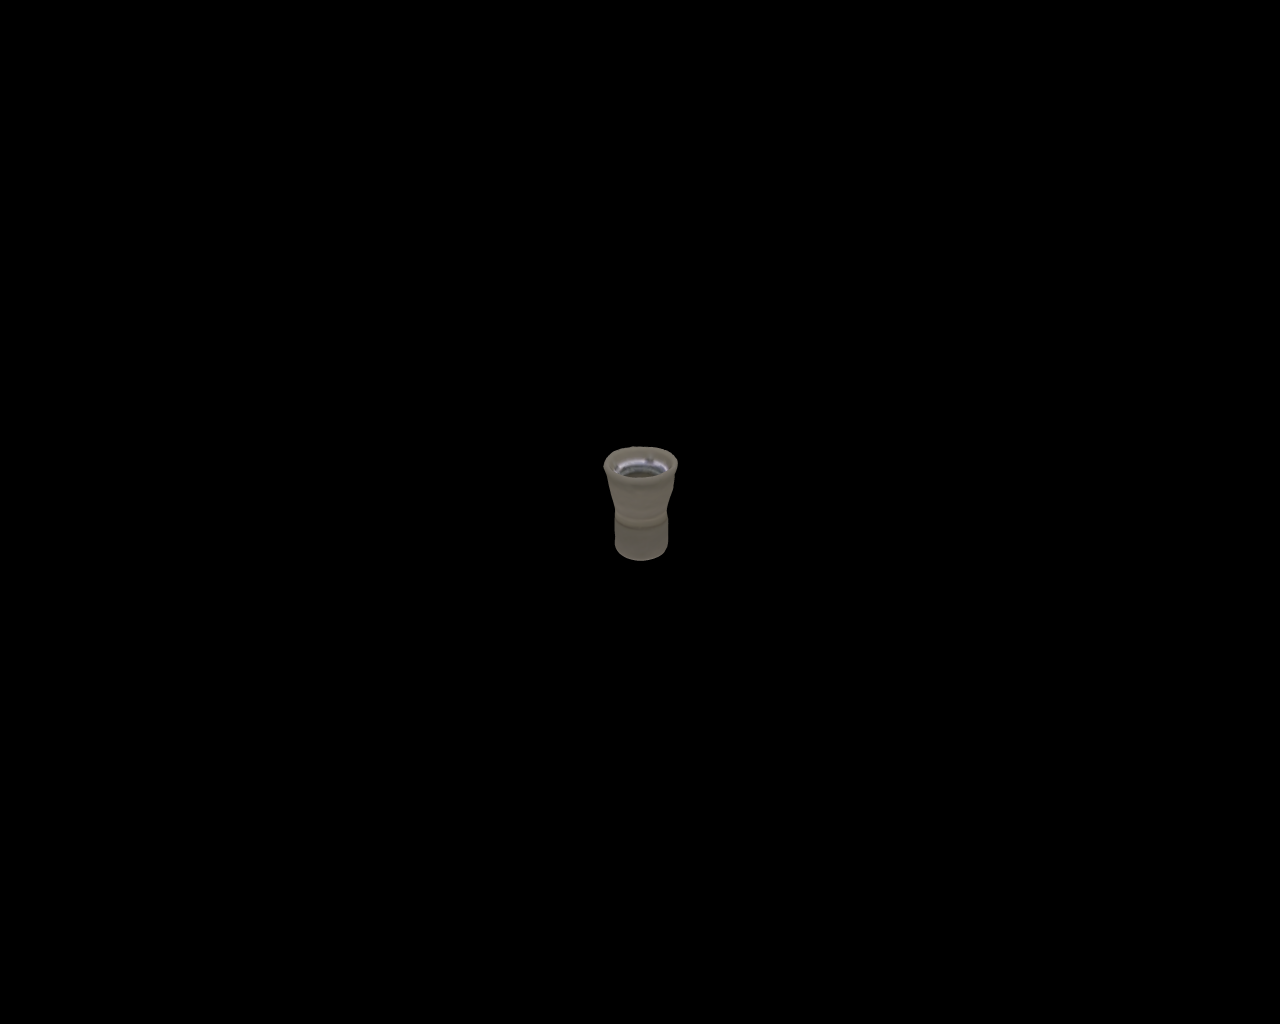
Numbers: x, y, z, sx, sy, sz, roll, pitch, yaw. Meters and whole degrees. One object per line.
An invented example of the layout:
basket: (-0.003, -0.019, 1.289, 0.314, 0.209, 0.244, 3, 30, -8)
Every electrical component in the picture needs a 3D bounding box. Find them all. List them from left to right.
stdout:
electrical component: (0.001, -0.003, 0.650, 0.044, 0.065, 0.044, 0, 31, 0)
